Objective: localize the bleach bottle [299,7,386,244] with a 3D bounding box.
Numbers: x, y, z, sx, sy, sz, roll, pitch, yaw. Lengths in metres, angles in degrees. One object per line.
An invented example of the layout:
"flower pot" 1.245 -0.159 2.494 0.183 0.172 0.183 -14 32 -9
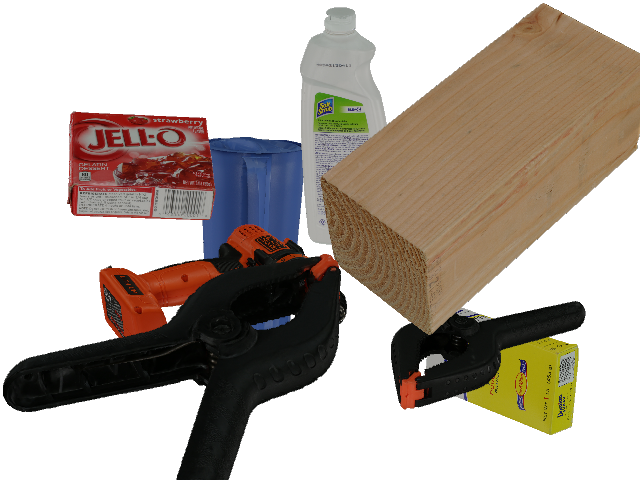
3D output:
"bleach bottle" 0.031 -0.117 1.114 0.102 0.251 0.068 -1 30 1

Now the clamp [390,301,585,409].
"clamp" 0.116 0.081 0.941 0.165 0.036 0.209 19 33 34

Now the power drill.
"power drill" -0.090 0.050 0.957 0.187 0.057 0.185 -14 25 -26

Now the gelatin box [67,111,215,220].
"gelatin box" -0.114 -0.048 0.676 0.089 0.030 0.073 2 43 -14

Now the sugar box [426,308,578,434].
"sugar box" 0.193 0.137 1.160 0.048 0.093 0.177 -10 18 -43

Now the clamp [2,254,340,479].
"clamp" -0.042 0.060 0.486 0.171 0.039 0.120 -28 51 -32

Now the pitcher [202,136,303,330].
"pitcher" -0.087 -0.005 1.332 0.145 0.243 0.148 12 16 36

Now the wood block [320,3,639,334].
"wood block" 0.108 -0.049 0.689 0.205 0.090 0.091 -39 56 -21
